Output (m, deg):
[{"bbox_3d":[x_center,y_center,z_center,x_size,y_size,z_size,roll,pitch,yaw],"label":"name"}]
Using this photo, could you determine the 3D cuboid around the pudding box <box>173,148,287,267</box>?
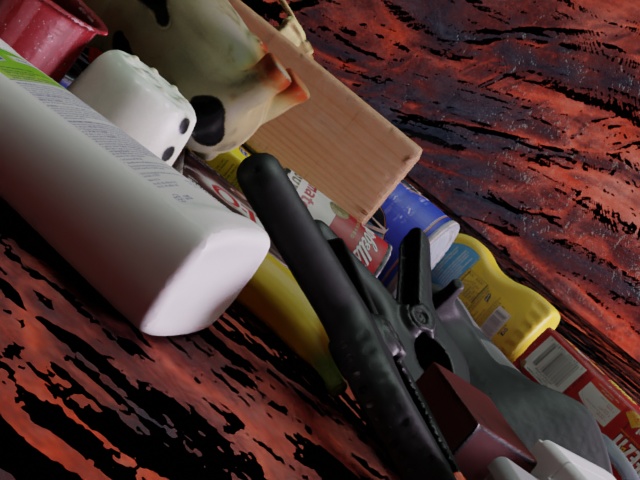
[{"bbox_3d":[-0.060,-0.007,0.726,0.113,0.039,0.090,37,9,-15],"label":"pudding box"}]

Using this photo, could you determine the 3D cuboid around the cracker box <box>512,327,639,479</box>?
[{"bbox_3d":[0.256,0.183,0.896,0.164,0.072,0.213,48,4,41],"label":"cracker box"}]

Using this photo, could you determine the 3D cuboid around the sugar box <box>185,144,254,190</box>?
[{"bbox_3d":[-0.039,-0.028,0.893,0.176,0.048,0.093,37,9,-8],"label":"sugar box"}]

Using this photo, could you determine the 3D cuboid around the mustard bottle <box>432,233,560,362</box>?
[{"bbox_3d":[0.142,0.049,1.077,0.192,0.096,0.058,44,11,30],"label":"mustard bottle"}]

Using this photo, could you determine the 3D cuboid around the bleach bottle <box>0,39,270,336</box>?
[{"bbox_3d":[-0.146,-0.054,0.546,0.251,0.068,0.102,39,8,14],"label":"bleach bottle"}]

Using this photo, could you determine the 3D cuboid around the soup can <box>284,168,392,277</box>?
[{"bbox_3d":[-0.005,0.001,0.815,0.102,0.068,0.068,37,9,-7],"label":"soup can"}]

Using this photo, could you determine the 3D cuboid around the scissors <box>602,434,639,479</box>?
[{"bbox_3d":[0.230,0.234,0.753,0.202,0.016,0.096,65,-23,13],"label":"scissors"}]

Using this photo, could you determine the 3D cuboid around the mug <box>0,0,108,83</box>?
[{"bbox_3d":[-0.196,-0.128,0.635,0.117,0.081,0.093,41,9,7],"label":"mug"}]

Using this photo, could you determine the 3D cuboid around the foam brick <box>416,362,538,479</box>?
[{"bbox_3d":[0.082,0.120,0.639,0.053,0.051,0.078,35,10,-23],"label":"foam brick"}]

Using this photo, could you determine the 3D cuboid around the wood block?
[{"bbox_3d":[-0.020,-0.105,0.914,0.206,0.091,0.090,40,2,3],"label":"wood block"}]

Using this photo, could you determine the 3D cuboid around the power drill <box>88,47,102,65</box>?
[{"bbox_3d":[-0.157,-0.192,0.874,0.057,0.184,0.187,6,9,-5],"label":"power drill"}]

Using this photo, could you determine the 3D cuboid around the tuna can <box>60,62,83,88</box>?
[{"bbox_3d":[-0.198,-0.118,0.728,0.086,0.034,0.086,38,9,-8],"label":"tuna can"}]

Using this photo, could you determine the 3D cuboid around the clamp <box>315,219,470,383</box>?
[{"bbox_3d":[0.049,0.055,0.725,0.120,0.039,0.171,7,49,-33],"label":"clamp"}]

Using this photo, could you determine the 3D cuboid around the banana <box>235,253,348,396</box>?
[{"bbox_3d":[-0.057,0.015,0.638,0.197,0.037,0.069,37,9,-12],"label":"banana"}]

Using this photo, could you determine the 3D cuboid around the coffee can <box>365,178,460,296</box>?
[{"bbox_3d":[0.046,-0.020,1.006,0.140,0.103,0.102,42,10,14],"label":"coffee can"}]

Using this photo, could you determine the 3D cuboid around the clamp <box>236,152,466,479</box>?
[{"bbox_3d":[0.026,0.059,0.606,0.210,0.036,0.164,61,6,16],"label":"clamp"}]
